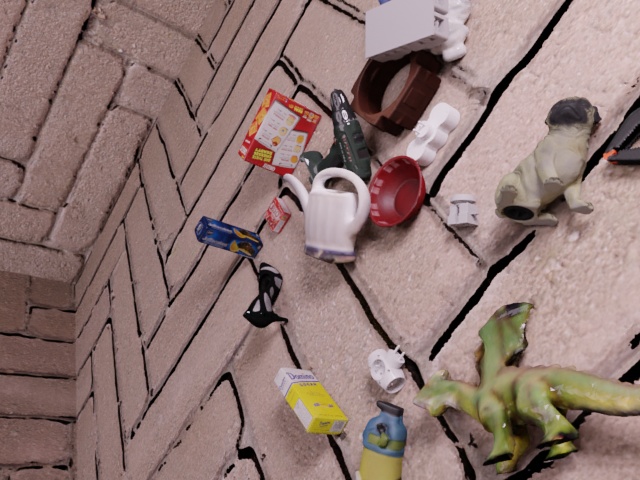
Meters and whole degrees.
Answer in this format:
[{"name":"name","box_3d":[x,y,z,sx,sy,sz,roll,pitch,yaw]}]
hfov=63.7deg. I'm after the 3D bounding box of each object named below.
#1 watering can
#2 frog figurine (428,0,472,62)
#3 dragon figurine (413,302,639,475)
[{"name":"watering can","box_3d":[0.004,-0.063,1.249,0.349,0.104,0.224,12,97,55]},{"name":"frog figurine","box_3d":[0.281,-0.474,1.138,0.135,0.123,0.160,-42,80,24]},{"name":"dragon figurine","box_3d":[0.304,0.199,0.772,0.404,0.121,0.249,-40,38,33]}]
